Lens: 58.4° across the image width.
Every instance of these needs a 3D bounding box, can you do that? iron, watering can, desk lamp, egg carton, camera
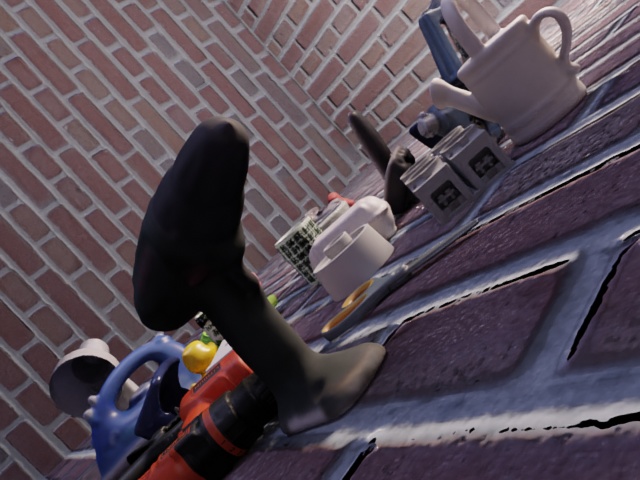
[{"bbox_3d":[-0.307,0.266,0.969,0.259,0.141,0.118,-45,5,-29],"label":"iron"},{"bbox_3d":[0.205,-0.211,0.678,0.172,0.194,0.101,-41,5,24],"label":"watering can"},{"bbox_3d":[-0.390,0.282,1.081,0.118,0.213,0.203,-43,5,-5],"label":"desk lamp"},{"bbox_3d":[0.050,-0.004,0.879,0.150,0.069,0.107,-42,4,9],"label":"egg carton"},{"bbox_3d":[0.020,-0.040,1.285,0.143,0.101,0.137,-41,5,25],"label":"camera"}]

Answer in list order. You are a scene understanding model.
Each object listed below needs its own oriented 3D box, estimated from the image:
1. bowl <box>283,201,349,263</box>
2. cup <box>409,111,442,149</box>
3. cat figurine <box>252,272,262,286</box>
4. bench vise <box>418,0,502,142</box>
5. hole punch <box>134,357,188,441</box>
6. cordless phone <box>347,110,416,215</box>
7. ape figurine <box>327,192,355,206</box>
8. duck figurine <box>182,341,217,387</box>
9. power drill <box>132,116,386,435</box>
[{"bbox_3d":[0.010,0.004,1.122,0.167,0.075,0.167,-42,4,4],"label":"bowl"},{"bbox_3d":[0.226,-0.196,1.009,0.118,0.095,0.091,-45,5,-29],"label":"cup"},{"bbox_3d":[-0.168,0.123,1.274,0.067,0.118,0.128,-38,7,47],"label":"cat figurine"},{"bbox_3d":[0.208,-0.248,0.838,0.208,0.220,0.121,-46,6,-35],"label":"bench vise"},{"bbox_3d":[-0.236,0.245,0.863,0.101,0.091,0.108,-42,5,8],"label":"hole punch"},{"bbox_3d":[0.099,-0.137,0.969,0.094,0.185,0.148,-41,5,17],"label":"cordless phone"},{"bbox_3d":[0.053,-0.080,1.449,0.077,0.092,0.076,-40,5,26],"label":"ape figurine"},{"bbox_3d":[-0.165,0.188,0.829,0.077,0.086,0.105,-41,5,23],"label":"duck figurine"},{"bbox_3d":[-0.054,0.042,0.436,0.229,0.208,0.076,-38,7,46],"label":"power drill"}]
